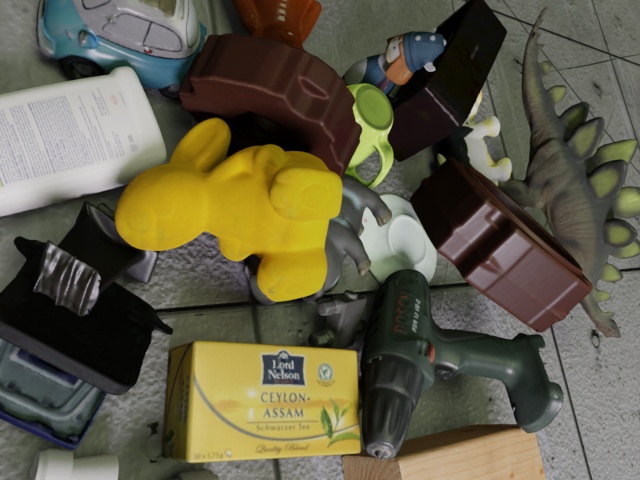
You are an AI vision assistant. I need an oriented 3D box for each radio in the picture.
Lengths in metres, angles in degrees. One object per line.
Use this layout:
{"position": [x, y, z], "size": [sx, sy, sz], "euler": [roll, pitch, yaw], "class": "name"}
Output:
{"position": [0.156, -0.214, 0.719], "size": [0.073, 0.131, 0.229], "euler": [43, 55, -16], "class": "radio"}

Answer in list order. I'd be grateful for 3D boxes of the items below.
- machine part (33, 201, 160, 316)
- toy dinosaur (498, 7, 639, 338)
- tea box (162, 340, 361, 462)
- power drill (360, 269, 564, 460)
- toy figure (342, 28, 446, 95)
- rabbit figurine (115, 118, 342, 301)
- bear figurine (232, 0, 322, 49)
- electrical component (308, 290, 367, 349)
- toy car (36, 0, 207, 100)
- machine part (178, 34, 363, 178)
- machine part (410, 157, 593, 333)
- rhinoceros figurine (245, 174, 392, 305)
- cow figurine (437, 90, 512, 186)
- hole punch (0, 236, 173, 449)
{"position": [-0.172, 0.011, 0.425], "size": [0.084, 0.039, 0.139], "euler": [47, 12, -10], "class": "machine part"}
{"position": [0.350, -0.080, 0.768], "size": [0.105, 0.199, 0.471], "euler": [-20, 88, -41], "class": "toy dinosaur"}
{"position": [-0.049, 0.147, 0.490], "size": [0.169, 0.068, 0.098], "euler": [9, 70, -32], "class": "tea box"}
{"position": [0.140, 0.141, 0.565], "size": [0.207, 0.085, 0.232], "euler": [12, 40, -6], "class": "power drill"}
{"position": [0.082, -0.205, 0.649], "size": [0.058, 0.154, 0.064], "euler": [-14, 84, -40], "class": "toy figure"}
{"position": [-0.082, -0.038, 0.456], "size": [0.173, 0.121, 0.162], "euler": [-5, 44, -16], "class": "rabbit figurine"}
{"position": [-0.046, -0.247, 0.595], "size": [0.120, 0.132, 0.196], "euler": [11, 62, -21], "class": "bear figurine"}
{"position": [0.024, 0.083, 0.567], "size": [0.094, 0.021, 0.063], "euler": [-1, 112, -52], "class": "electrical component"}
{"position": [-0.173, -0.204, 0.505], "size": [0.161, 0.103, 0.109], "euler": [12, 69, -30], "class": "toy car"}
{"position": [-0.047, -0.117, 0.515], "size": [0.179, 0.179, 0.056], "euler": [31, 70, -23], "class": "machine part"}
{"position": [0.218, 0.000, 0.657], "size": [0.201, 0.087, 0.202], "euler": [34, 23, -21], "class": "machine part"}
{"position": [-0.001, -0.002, 0.572], "size": [0.112, 0.073, 0.190], "euler": [47, 53, -14], "class": "rhinoceros figurine"}
{"position": [0.203, -0.148, 0.770], "size": [0.098, 0.068, 0.167], "euler": [-9, 77, -16], "class": "cow figurine"}
{"position": [-0.197, 0.079, 0.407], "size": [0.142, 0.092, 0.116], "euler": [34, 20, -17], "class": "hole punch"}
